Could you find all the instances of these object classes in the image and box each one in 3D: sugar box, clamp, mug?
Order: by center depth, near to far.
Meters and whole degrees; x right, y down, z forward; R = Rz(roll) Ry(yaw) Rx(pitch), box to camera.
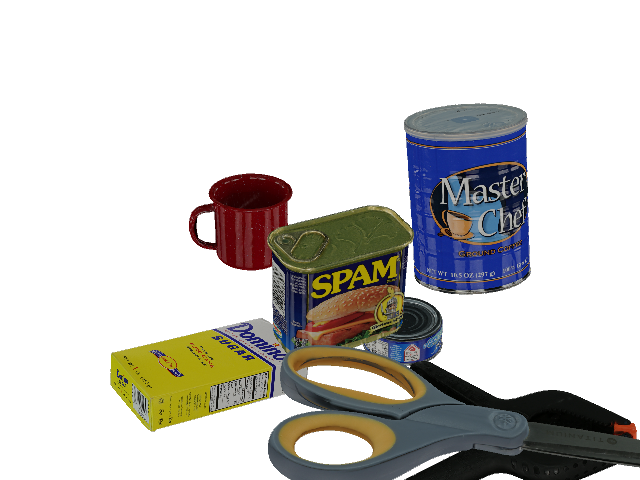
[{"bbox_3d":[0.157,0.173,0.904,0.210,0.036,0.164,3,41,22],"label":"clamp"},{"bbox_3d":[-0.109,0.129,1.062,0.175,0.048,0.093,-14,32,-31],"label":"sugar box"},{"bbox_3d":[-0.090,-0.018,1.201,0.117,0.081,0.093,-7,30,-14],"label":"mug"}]

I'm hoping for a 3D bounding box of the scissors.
[{"bbox_3d":[0.065,0.091,0.457,0.202,0.016,0.096,16,34,23],"label":"scissors"}]

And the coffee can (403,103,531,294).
[{"bbox_3d":[0.127,-0.038,0.915,0.103,0.140,0.103,-5,19,2],"label":"coffee can"}]

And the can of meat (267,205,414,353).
[{"bbox_3d":[0.014,0.031,0.772,0.102,0.084,0.057,-14,36,-22],"label":"can of meat"}]

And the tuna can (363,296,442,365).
[{"bbox_3d":[0.088,0.096,1.142,0.086,0.034,0.086,-1,30,1],"label":"tuna can"}]
